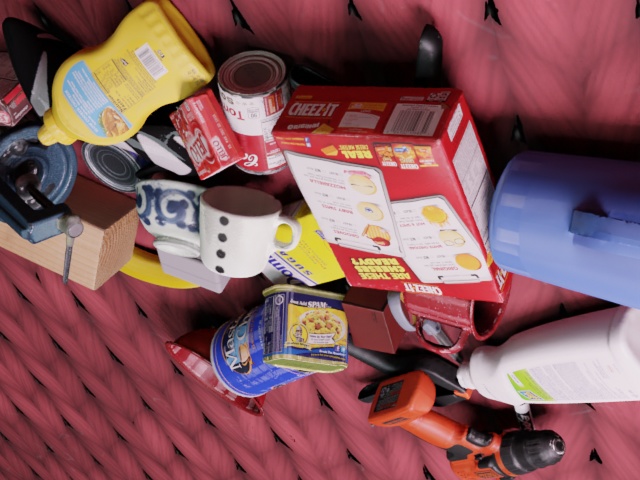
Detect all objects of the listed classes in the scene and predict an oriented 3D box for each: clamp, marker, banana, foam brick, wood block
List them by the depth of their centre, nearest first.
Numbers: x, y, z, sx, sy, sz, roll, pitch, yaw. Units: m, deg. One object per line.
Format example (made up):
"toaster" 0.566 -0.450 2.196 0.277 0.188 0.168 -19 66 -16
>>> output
"clamp" 0.089 -0.102 0.965 0.165 0.036 0.210 -15 126 47
"foam brick" 0.064 0.081 1.195 0.053 0.051 0.078 11 140 25
"marker" 0.239 0.207 1.245 0.020 0.020 0.121 8 139 29
"clamp" 0.098 0.157 1.273 0.172 0.039 0.120 -3 138 34
"wood block" -0.334 -0.032 1.300 0.206 0.090 0.090 24 122 11
"banana" -0.211 0.027 1.346 0.198 0.037 0.069 19 145 17

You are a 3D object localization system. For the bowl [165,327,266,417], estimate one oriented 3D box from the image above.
"bowl" -0.126 0.165 1.415 0.162 0.055 0.162 32 160 13

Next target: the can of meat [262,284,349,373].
"can of meat" -0.015 0.102 1.205 0.101 0.084 0.058 11 160 -29

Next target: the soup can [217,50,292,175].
"soup can" -0.059 -0.122 1.023 0.069 0.068 0.102 17 143 20

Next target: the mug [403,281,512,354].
"mug" 0.132 0.056 1.064 0.082 0.117 0.093 14 171 31

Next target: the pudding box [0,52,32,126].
"pudding box" -0.354 -0.168 1.171 0.114 0.090 0.039 9 137 30

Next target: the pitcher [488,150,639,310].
"pitcher" 0.263 -0.004 0.869 0.243 0.144 0.149 13 141 29

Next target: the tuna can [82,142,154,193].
"tuna can" -0.227 -0.095 1.213 0.086 0.033 0.086 20 144 16

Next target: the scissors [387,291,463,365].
"scissors" 0.117 0.073 1.161 0.016 0.096 0.201 -12 159 23

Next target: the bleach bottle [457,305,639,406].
"bleach bottle" 0.239 0.126 1.111 0.251 0.068 0.102 -15 123 49

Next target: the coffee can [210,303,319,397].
"coffee can" -0.056 0.127 1.295 0.102 0.102 0.141 42 144 -14

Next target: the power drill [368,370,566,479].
"power drill" 0.164 0.218 1.227 0.187 0.057 0.185 33 149 -17

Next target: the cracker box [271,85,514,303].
"cracker box" 0.073 -0.041 0.958 0.164 0.072 0.213 6 143 31

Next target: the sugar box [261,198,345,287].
"sugar box" -0.008 0.002 1.156 0.093 0.048 0.177 46 141 -20

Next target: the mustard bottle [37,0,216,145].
"mustard bottle" -0.202 -0.148 1.038 0.192 0.058 0.096 -31 106 21

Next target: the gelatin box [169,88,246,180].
"gelatin box" -0.111 -0.101 1.031 0.073 0.030 0.089 64 162 -5
